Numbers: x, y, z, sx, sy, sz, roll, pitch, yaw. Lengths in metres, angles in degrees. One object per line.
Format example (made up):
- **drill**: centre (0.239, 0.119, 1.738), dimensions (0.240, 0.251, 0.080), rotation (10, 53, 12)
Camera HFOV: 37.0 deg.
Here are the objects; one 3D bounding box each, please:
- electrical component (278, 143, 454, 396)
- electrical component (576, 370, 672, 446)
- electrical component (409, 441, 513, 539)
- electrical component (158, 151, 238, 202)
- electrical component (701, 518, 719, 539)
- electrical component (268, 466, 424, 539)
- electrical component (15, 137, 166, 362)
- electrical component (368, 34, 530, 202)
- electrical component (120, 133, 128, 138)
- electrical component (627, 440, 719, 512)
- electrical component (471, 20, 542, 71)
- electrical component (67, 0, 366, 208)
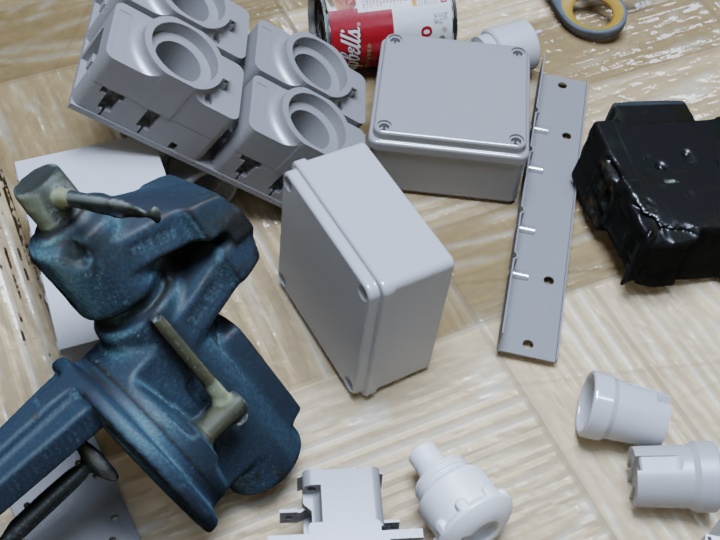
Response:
- **electrical component**: centre (0.000, 0.000, 0.646), dimensions (0.056, 0.108, 0.108), rotation (-21, 56, -22)
- **electrical component**: centre (0.155, 0.084, 0.634), dimensions (0.046, 0.040, 0.040), rotation (13, 52, 0)
- **electrical component**: centre (0.050, 0.123, 0.594), dimensions (0.048, 0.048, 0.062), rotation (-23, 51, -20)
- **electrical component**: centre (-0.114, -0.071, 0.734), dimensions (0.045, 0.045, 0.055), rotation (-23, 57, -20)
- **electrical component**: centre (0.178, 0.213, 0.492), dimensions (0.060, 0.105, 0.186), rotation (11, 52, 5)
- **electrical component**: centre (-0.009, 0.141, 0.578), dimensions (0.081, 0.042, 0.063), rotation (-1, 51, -5)
- **electrical component**: centre (-0.152, -0.004, 0.668), dimensions (0.089, 0.061, 0.150), rotation (-15, 55, -15)
- **electrical component**: centre (0.064, -0.109, 0.767), dimensions (0.109, 0.056, 0.108), rotation (6, 52, 2)
- **electrical component**: centre (-0.139, -0.128, 0.766), dimensions (0.061, 0.061, 0.096), rotation (2, 52, -2)
- **electrical component**: centre (0.178, 0.117, 0.610), dimensions (0.046, 0.040, 0.040), rotation (-1, 52, 4)
- **electrical component**: centre (0.101, -0.164, 0.823), dimensions (0.078, 0.040, 0.040), rotation (-19, 56, -17)
- **electrical component**: centre (-0.084, -0.120, 0.705), dimensions (0.186, 0.060, 0.105), rotation (24, 47, -28)
